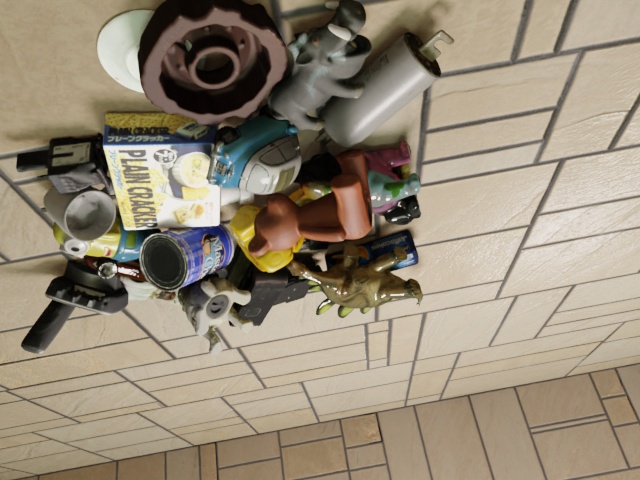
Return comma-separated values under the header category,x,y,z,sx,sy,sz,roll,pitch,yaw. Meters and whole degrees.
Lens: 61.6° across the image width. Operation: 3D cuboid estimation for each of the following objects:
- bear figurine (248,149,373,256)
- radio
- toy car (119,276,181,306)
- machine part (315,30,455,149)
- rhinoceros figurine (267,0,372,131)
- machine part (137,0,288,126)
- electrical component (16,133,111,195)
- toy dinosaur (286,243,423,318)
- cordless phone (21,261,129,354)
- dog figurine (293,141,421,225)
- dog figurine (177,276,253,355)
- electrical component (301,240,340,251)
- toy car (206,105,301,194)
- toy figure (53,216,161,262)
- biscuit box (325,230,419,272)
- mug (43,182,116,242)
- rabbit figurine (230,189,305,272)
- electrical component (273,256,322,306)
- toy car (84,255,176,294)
category,x,y,z,sx,sy,sz,roll,pitch,yaw
bear figurine,-0.022,-0.051,0.815,0.196,0.120,0.131,-3,124,15
radio,-0.140,0.084,1.120,0.073,0.131,0.229,1,148,-23
toy car,-0.347,0.104,1.163,0.201,0.056,0.073,11,144,-33
machine part,0.081,-0.206,0.756,0.079,0.079,0.243,18,140,-39
rhinoceros figurine,0.001,-0.228,0.707,0.112,0.073,0.190,21,140,-26
machine part,-0.132,-0.220,0.659,0.179,0.056,0.179,-16,150,-10
electrical component,-0.370,-0.108,0.781,0.119,0.075,0.047,-12,150,-6
toy dinosaur,0.106,0.096,1.134,0.471,0.105,0.198,14,147,-39
cordless phone,-0.475,0.144,1.040,0.147,0.184,0.088,16,142,5
dog figurine,0.058,-0.087,0.927,0.219,0.108,0.191,-9,153,6
dog figurine,-0.235,0.106,1.053,0.121,0.191,0.172,-24,132,-33
electrical component,-0.002,-0.003,1.124,0.094,0.021,0.063,-4,149,-9
toy car,-0.081,-0.118,0.772,0.161,0.103,0.109,-37,160,-46
toy figure,-0.372,-0.008,0.946,0.180,0.089,0.082,4,134,-38
biscuit box,0.115,0.042,1.199,0.203,0.063,0.059,-18,148,11
mug,-0.378,-0.062,0.842,0.107,0.109,0.080,21,162,35
rabbit figurine,-0.061,-0.022,0.975,0.173,0.122,0.162,-43,168,-10
electrical component,-0.060,0.092,1.202,0.134,0.058,0.115,-15,158,-31
toy car,-0.356,0.050,1.039,0.202,0.089,0.053,22,100,-44
